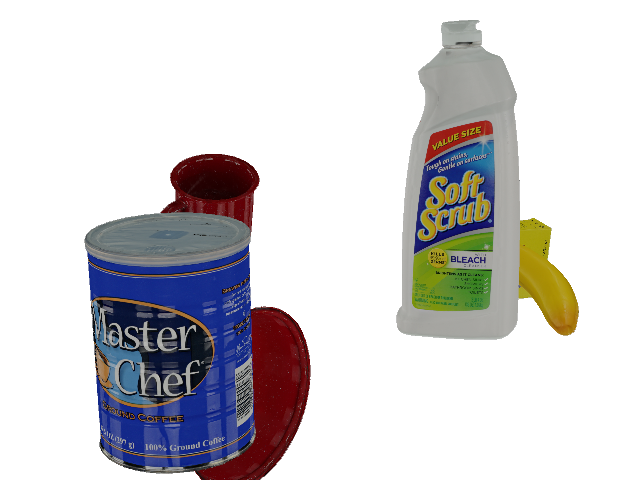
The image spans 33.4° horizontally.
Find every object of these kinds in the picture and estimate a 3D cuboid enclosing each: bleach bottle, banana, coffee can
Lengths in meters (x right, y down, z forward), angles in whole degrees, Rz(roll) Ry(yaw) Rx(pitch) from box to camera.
[{"bbox_3d":[0.108,-0.049,0.860,0.103,0.251,0.068,2,15,20],"label":"bleach bottle"},{"bbox_3d":[0.198,0.037,1.058,0.069,0.037,0.198,-34,36,-18],"label":"banana"},{"bbox_3d":[-0.094,0.062,0.682,0.103,0.140,0.103,-1,16,0],"label":"coffee can"}]

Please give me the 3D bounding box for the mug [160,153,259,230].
[{"bbox_3d":[-0.122,-0.029,1.132,0.093,0.081,0.117,33,44,32],"label":"mug"}]

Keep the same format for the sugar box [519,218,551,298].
[{"bbox_3d":[0.188,0.027,1.282,0.176,0.093,0.048,-6,20,-23],"label":"sugar box"}]

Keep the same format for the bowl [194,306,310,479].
[{"bbox_3d":[-0.083,0.125,0.895,0.055,0.162,0.162,25,-16,-38],"label":"bowl"}]
